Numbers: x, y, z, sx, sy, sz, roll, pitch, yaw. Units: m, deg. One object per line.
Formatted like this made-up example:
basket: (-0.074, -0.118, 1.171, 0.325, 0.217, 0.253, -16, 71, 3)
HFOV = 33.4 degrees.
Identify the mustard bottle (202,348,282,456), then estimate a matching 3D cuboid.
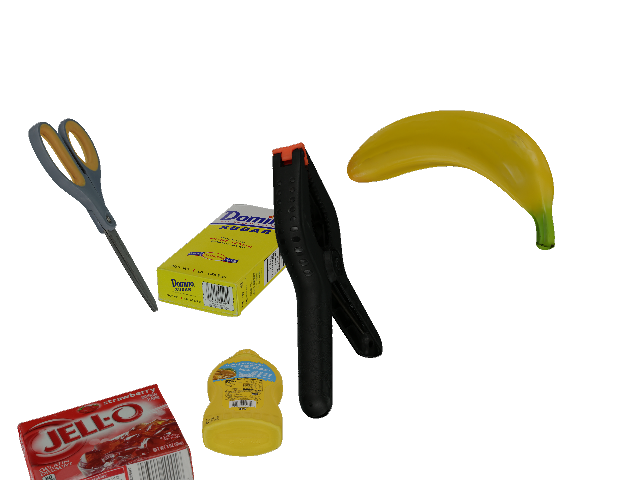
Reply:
mustard bottle: (-0.096, 0.193, 1.347, 0.096, 0.058, 0.191, -1, 26, -1)

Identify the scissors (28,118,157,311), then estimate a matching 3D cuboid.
scissors: (-0.202, -0.033, 1.000, 0.016, 0.201, 0.096, -25, 26, 19)

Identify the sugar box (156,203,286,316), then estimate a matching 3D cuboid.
sugar box: (-0.090, 0.016, 1.135, 0.093, 0.048, 0.176, 11, 31, 19)

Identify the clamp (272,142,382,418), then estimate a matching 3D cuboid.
clamp: (0.002, 0.025, 0.873, 0.036, 0.210, 0.164, -12, 1, 20)

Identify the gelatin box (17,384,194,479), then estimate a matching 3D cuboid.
gelatin box: (-0.128, 0.124, 0.629, 0.089, 0.030, 0.073, -14, 27, -18)

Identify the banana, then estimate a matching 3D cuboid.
banana: (0.086, -0.053, 0.700, 0.037, 0.069, 0.198, 26, -1, -38)
